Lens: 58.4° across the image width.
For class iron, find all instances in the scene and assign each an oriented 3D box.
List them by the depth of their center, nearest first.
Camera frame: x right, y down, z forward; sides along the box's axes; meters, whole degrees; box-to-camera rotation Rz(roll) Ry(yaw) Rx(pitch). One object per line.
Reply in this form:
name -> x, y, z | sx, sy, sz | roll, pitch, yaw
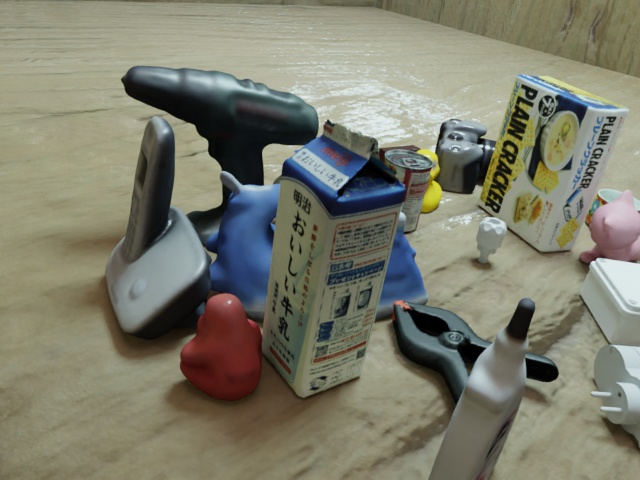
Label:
iron -> 0.006, 0.002, 0.614 | 0.258, 0.141, 0.118 | 4, 29, -9

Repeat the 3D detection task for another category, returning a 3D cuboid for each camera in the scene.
camera -> 0.272, -0.150, 1.004 | 0.136, 0.101, 0.143 | 11, 29, 4

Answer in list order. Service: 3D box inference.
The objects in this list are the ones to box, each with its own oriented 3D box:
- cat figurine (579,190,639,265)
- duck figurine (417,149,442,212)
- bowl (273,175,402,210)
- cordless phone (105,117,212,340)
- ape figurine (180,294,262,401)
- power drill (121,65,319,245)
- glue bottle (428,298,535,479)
cat figurine -> 0.414, -0.010, 0.777 | 0.128, 0.118, 0.067 | -1, 31, -18
duck figurine -> 0.160, -0.103, 0.903 | 0.077, 0.086, 0.104 | 11, 29, 3
bowl -> 0.017, -0.030, 0.743 | 0.167, 0.075, 0.167 | 7, 29, -4
cordless phone -> -0.155, -0.013, 0.549 | 0.094, 0.185, 0.147 | -8, 33, -28
ape figurine -> -0.081, 0.085, 0.491 | 0.078, 0.092, 0.076 | -7, 33, -27
power drill -> -0.117, -0.101, 0.694 | 0.230, 0.208, 0.075 | -6, 32, -25
glue bottle -> 0.123, 0.115, 0.414 | 0.037, 0.173, 0.078 | 26, 33, 28
